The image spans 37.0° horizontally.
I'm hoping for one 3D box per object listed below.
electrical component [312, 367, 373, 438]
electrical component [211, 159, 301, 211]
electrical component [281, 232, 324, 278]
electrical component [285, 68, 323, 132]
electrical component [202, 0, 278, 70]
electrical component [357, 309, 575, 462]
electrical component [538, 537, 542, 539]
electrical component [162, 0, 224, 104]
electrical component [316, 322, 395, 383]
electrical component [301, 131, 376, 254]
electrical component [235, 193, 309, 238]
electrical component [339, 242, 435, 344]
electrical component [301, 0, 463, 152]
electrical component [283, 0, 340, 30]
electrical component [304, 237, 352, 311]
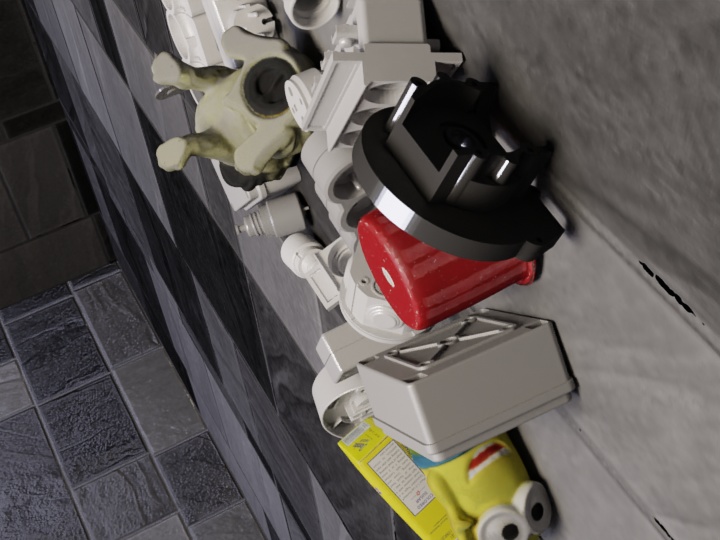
[{"bbox_3d":[0.007,0.119,1.009,0.099,0.099,0.064,84,162,-49],"label":"electrical component"},{"bbox_3d":[-0.112,-0.109,1.122,0.078,0.057,0.113,66,164,-3],"label":"electrical component"},{"bbox_3d":[-0.052,-0.010,1.106,0.078,0.040,0.040,41,151,56],"label":"electrical component"},{"bbox_3d":[-0.023,-0.132,0.804,0.045,0.055,0.045,56,162,30],"label":"electrical component"},{"bbox_3d":[-0.098,-0.214,0.941,0.077,0.047,0.065,29,141,64],"label":"electrical component"},{"bbox_3d":[0.068,0.073,0.717,0.056,0.109,0.109,71,164,-9],"label":"electrical component"},{"bbox_3d":[0.131,0.268,0.890,0.053,0.059,0.095,50,158,45],"label":"electrical component"},{"bbox_3d":[-0.148,-0.237,1.044,0.089,0.062,0.150,43,153,54],"label":"electrical component"},{"bbox_3d":[0.017,0.077,0.932,0.075,0.083,0.047,62,164,12],"label":"electrical component"},{"bbox_3d":[-0.011,-0.072,0.821,0.073,0.052,0.138,57,176,29],"label":"electrical component"},{"bbox_3d":[-0.091,-0.052,1.112,0.040,0.078,0.040,163,90,-87],"label":"electrical component"},{"bbox_3d":[0.026,0.011,0.818,0.080,0.080,0.051,57,156,28],"label":"electrical component"},{"bbox_3d":[0.009,-0.125,0.693,0.121,0.079,0.063,134,133,-73],"label":"electrical component"},{"bbox_3d":[-0.041,-0.205,0.788,0.040,0.040,0.046,87,160,-52],"label":"electrical component"},{"bbox_3d":[0.000,0.000,0.904,0.042,0.081,0.064,56,-176,31],"label":"electrical component"}]
